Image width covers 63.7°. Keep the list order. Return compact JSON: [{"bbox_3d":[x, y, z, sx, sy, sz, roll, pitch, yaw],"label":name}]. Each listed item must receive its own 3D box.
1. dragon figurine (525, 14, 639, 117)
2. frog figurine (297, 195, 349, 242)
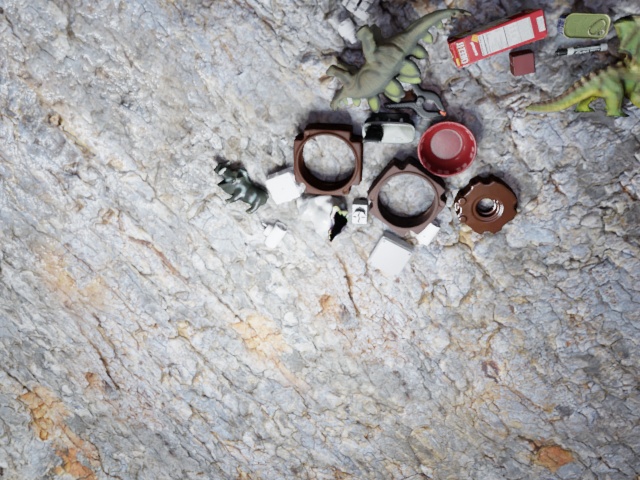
[{"bbox_3d":[0.720,-0.421,1.254,0.410,0.124,0.238,-2,116,-7],"label":"dragon figurine"},{"bbox_3d":[0.005,-0.080,1.592,0.161,0.124,0.134,27,135,38],"label":"frog figurine"}]
